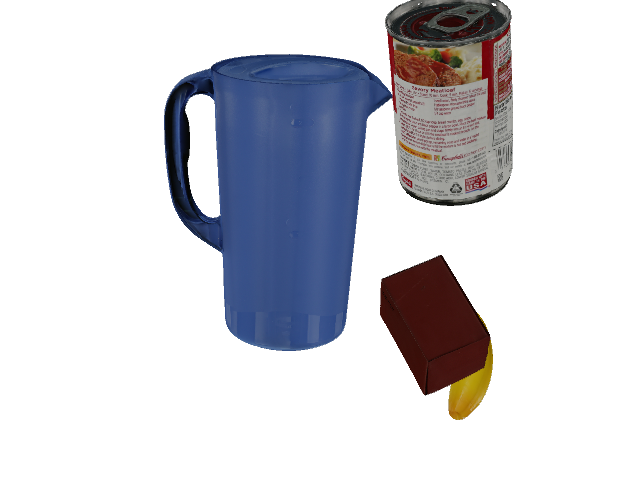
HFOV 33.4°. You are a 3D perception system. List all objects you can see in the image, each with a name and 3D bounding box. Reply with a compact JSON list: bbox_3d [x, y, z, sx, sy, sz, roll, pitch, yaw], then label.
[{"bbox_3d":[0.082,0.061,0.777,0.051,0.078,0.053,-20,-33,-12],"label":"foam brick"},{"bbox_3d":[0.074,-0.079,0.604,0.068,0.102,0.068,-5,34,3],"label":"soup can"},{"bbox_3d":[0.145,0.112,1.114,0.069,0.037,0.198,-24,33,5],"label":"banana"},{"bbox_3d":[-0.038,-0.035,0.913,0.149,0.243,0.144,20,26,41],"label":"pitcher"}]
